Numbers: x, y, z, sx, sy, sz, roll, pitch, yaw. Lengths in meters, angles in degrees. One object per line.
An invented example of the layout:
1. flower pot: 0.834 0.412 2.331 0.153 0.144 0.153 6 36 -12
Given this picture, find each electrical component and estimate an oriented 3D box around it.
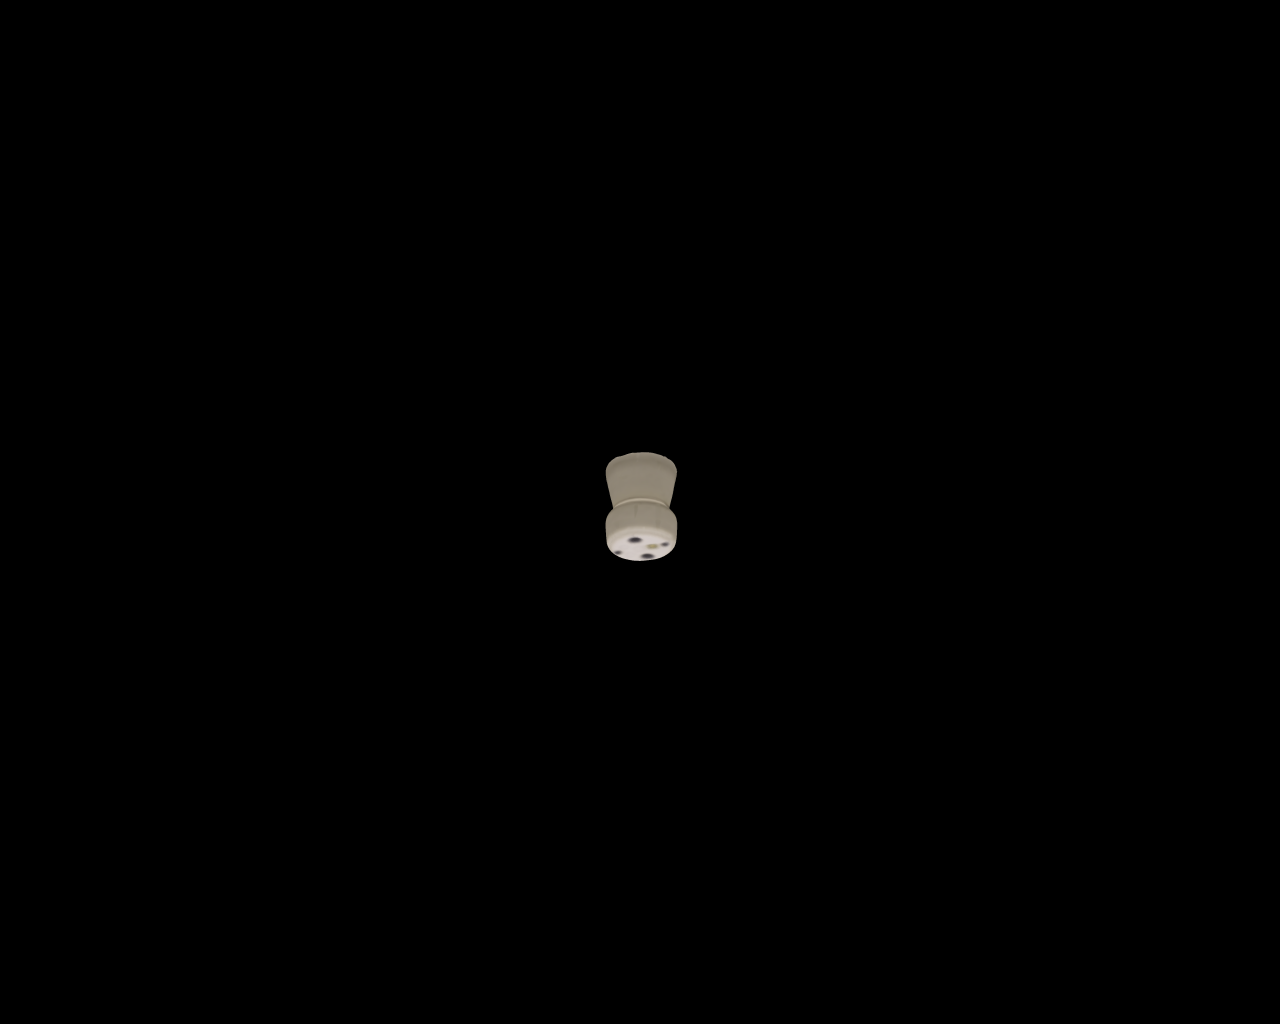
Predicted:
1. electrical component: 0.001 -0.003 0.650 0.045 0.055 0.044 0 -29 0
